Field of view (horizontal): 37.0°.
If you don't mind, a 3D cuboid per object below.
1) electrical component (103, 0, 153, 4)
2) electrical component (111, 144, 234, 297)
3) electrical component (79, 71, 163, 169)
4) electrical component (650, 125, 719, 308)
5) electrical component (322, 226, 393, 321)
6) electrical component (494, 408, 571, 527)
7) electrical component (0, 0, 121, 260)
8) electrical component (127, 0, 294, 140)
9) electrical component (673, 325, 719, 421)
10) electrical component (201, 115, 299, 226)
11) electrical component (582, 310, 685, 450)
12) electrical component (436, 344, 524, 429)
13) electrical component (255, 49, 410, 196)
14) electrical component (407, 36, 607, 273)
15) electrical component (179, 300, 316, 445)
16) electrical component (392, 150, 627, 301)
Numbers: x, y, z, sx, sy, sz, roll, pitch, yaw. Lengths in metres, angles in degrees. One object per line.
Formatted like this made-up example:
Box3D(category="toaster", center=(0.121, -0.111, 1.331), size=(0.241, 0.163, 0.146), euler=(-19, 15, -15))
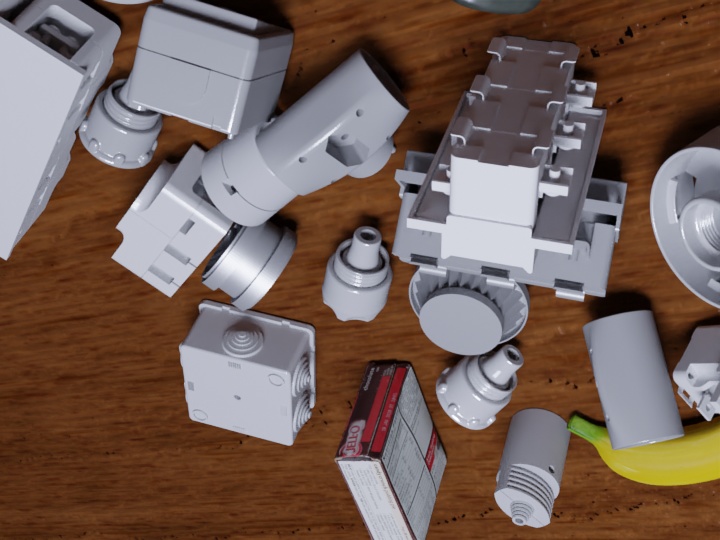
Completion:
Box3D(category="electrical component", center=(-0.125, -0.188, 0.548), size=(0.108, 0.060, 0.108), euler=(12, 135, 12))
Box3D(category="electrical component", center=(-0.120, -0.034, 0.699), size=(0.056, 0.050, 0.089), euler=(35, 135, -12))
Box3D(category="electrical component", center=(-0.140, -0.096, 0.655), size=(0.048, 0.048, 0.062), euler=(31, 129, -7))
Box3D(category="electrical component", center=(0.202, -0.028, 0.553), size=(0.099, 0.064, 0.099), euler=(43, 147, 39))
Box3D(category="electrical component", center=(0.000, 0.000, 0.687), size=(0.043, 0.043, 0.062), euler=(19, 134, 5))
Box3D(category="electrical component", center=(0.118, 0.140, 0.742), size=(0.043, 0.081, 0.043), euler=(12, 135, 12))
Box3D(category="electrical component", center=(-0.231, -0.104, 0.672), size=(0.105, 0.060, 0.186), euler=(32, 135, -8))
Box3D(category="electrical component", center=(-0.076, -0.115, 0.585), size=(0.062, 0.096, 0.061), euler=(18, 107, 6))
Box3D(category="electrical component", center=(0.224, 0.058, 0.630), size=(0.042, 0.081, 0.064), euler=(46, 154, -21))
Box3D(category="electrical component", center=(-0.059, -0.061, 0.647), size=(0.047, 0.055, 0.055), euler=(-31, 115, 36))
Box3D(category="electrical component", center=(0.169, 0.070, 0.667), size=(0.043, 0.077, 0.079), euler=(-14, 166, 10))
Box3D(category="electrical component", center=(0.084, 0.074, 0.721), size=(0.048, 0.048, 0.062), euler=(33, 129, -9))
Box3D(category="electrical component", center=(-0.007, -0.076, 0.610), size=(0.077, 0.043, 0.079), euler=(-38, 148, 15))
Box3D(category="electrical component", center=(0.077, -0.063, 0.538), size=(0.079, 0.121, 0.063), euler=(10, 131, 14))
Box3D(category="electrical component", center=(-0.082, 0.077, 0.789), size=(0.100, 0.048, 0.099), euler=(13, 134, 12))
Box3D(category="electrical component", center=(0.083, -0.024, 0.606), size=(0.121, 0.063, 0.079), euler=(10, 175, 14))
